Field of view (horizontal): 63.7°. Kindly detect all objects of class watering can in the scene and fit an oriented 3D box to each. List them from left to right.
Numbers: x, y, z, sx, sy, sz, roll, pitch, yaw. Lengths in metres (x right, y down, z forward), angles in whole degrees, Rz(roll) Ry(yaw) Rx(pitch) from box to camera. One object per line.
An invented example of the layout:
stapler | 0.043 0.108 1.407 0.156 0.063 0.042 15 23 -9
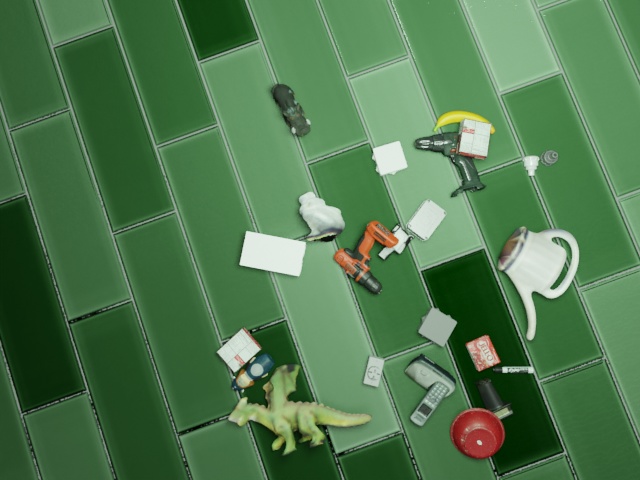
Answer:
watering can | 0.643 0.108 1.567 0.225 0.103 0.349 30 86 5

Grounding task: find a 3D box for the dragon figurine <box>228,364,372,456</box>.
dragon figurine | -0.072 0.497 1.558 0.410 0.121 0.245 -19 77 -1

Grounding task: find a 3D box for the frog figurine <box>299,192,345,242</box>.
frog figurine | 0.005 -0.081 1.600 0.138 0.121 0.161 -4 75 -31
